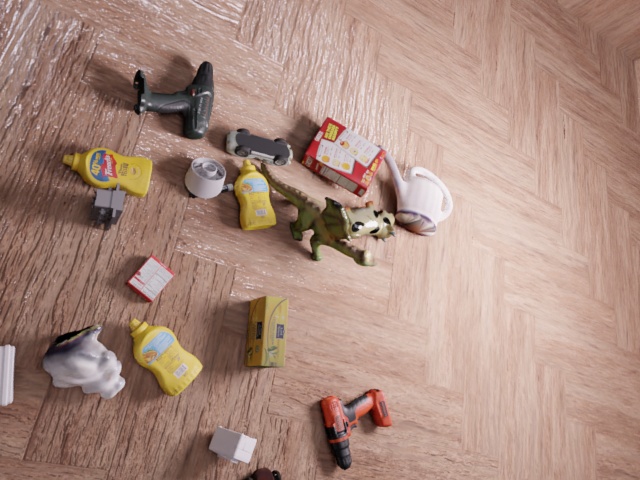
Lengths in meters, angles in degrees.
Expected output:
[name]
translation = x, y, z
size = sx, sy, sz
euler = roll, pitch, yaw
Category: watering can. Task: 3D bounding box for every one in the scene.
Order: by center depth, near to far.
[watering can]
translation = 0.294, -0.148, 1.665
size = 0.345, 0.103, 0.228
euler = 27, 64, -23

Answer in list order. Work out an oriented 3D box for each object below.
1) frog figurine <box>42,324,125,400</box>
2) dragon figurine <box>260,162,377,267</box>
[frog figurine]
translation = -0.483, 0.268, 1.060
size = 0.137, 0.123, 0.158
euler = -21, 97, -2
[dragon figurine]
translation = 0.004, -0.070, 1.390
size = 0.407, 0.241, 0.124
euler = 49, 62, -12
